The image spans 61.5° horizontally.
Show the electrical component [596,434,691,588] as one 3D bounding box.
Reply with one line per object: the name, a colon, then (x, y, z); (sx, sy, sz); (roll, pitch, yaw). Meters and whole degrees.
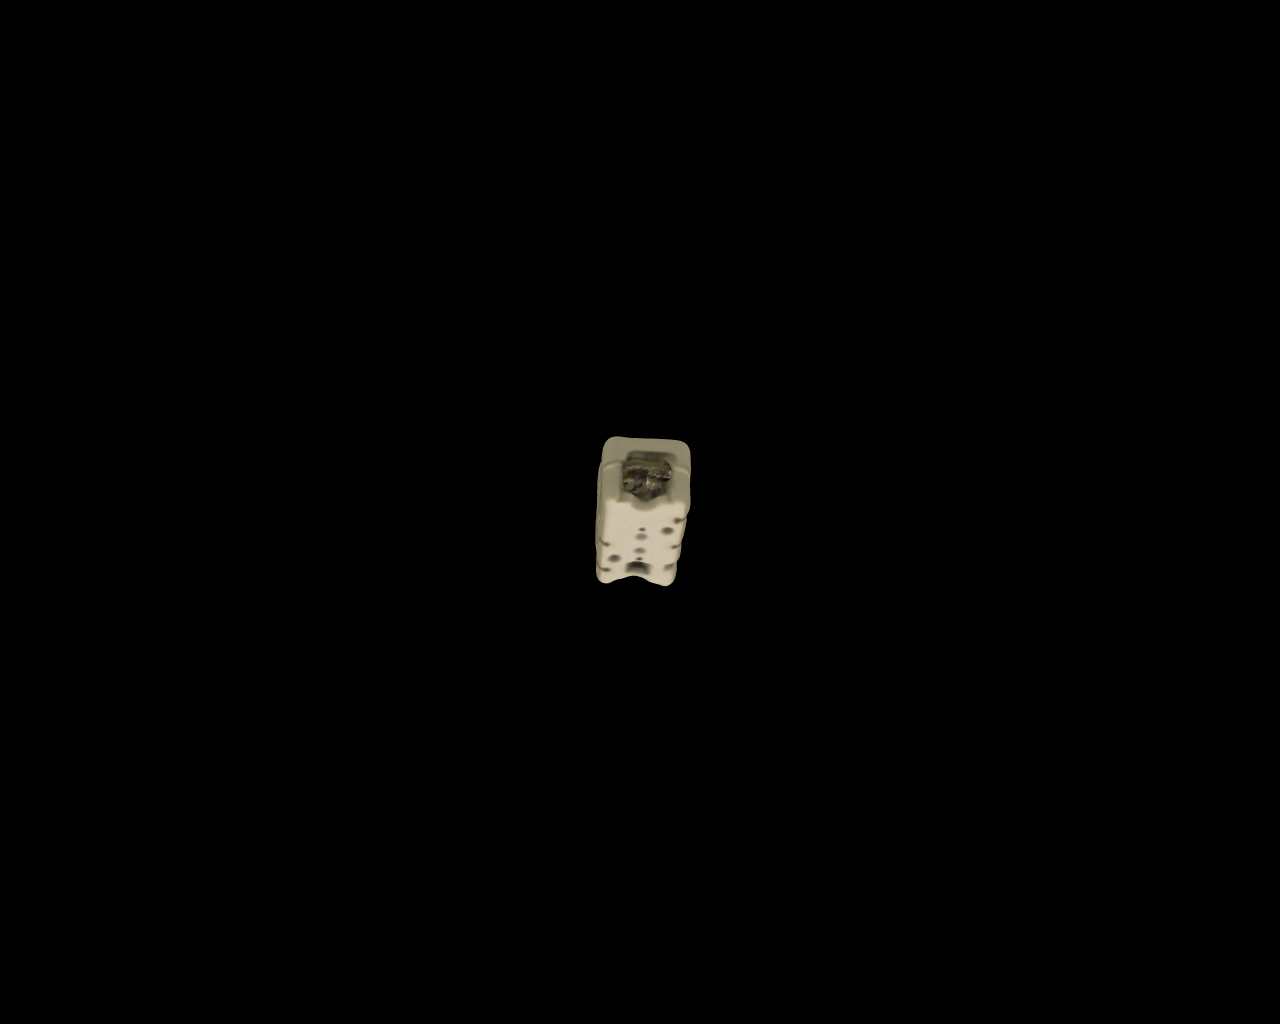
electrical component: (0.001, -0.003, 0.650); (0.050, 0.056, 0.089); (3, -37, -4)
